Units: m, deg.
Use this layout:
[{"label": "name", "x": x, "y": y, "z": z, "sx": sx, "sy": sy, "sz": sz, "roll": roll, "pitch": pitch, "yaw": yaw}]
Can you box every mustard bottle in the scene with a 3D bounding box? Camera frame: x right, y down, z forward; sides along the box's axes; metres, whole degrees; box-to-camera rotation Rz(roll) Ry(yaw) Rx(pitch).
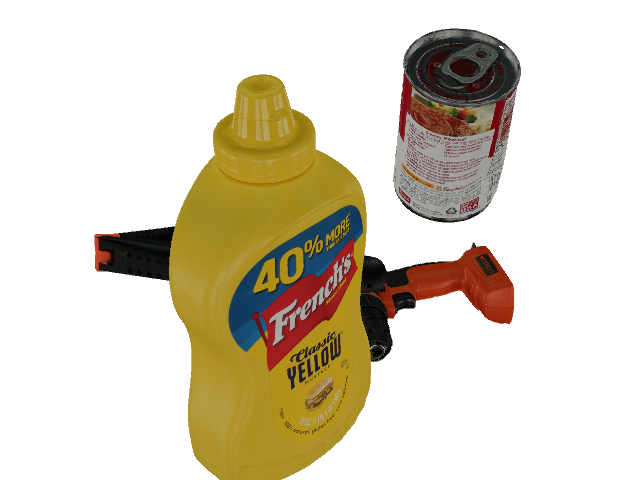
[{"label": "mustard bottle", "x": -0.020, "y": 0.016, "z": 0.466, "sx": 0.096, "sy": 0.192, "sz": 0.058, "roll": -31, "pitch": 45, "yaw": -32}]

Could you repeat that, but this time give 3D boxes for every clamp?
[{"label": "clamp", "x": -0.057, "y": 0.010, "z": 0.778, "sx": 0.209, "sy": 0.036, "sz": 0.165, "roll": -2, "pitch": 12, "yaw": -13}]

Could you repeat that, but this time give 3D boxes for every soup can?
[{"label": "soup can", "x": 0.081, "y": -0.068, "z": 0.654, "sx": 0.068, "sy": 0.068, "sz": 0.102, "roll": 0, "pitch": -41, "yaw": -1}]

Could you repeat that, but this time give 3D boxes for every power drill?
[{"label": "power drill", "x": 0.107, "y": 0.062, "z": 1.140, "sx": 0.187, "sy": 0.057, "sz": 0.184, "roll": -5, "pitch": 29, "yaw": -8}]
